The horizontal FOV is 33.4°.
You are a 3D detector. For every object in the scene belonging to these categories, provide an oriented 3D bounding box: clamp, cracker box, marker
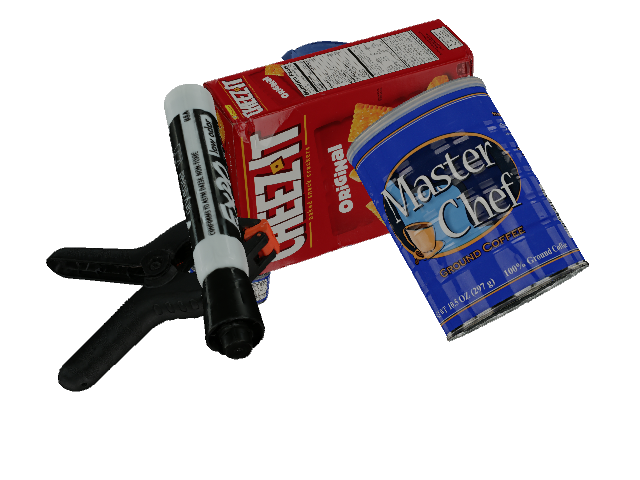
[{"bbox_3d":[-0.111,0.036,0.726,0.171,0.120,0.039,-17,-35,11],"label":"clamp"},{"bbox_3d":[0.020,-0.075,0.890,0.213,0.164,0.072,-18,44,-17],"label":"cracker box"},{"bbox_3d":[-0.038,-0.009,0.366,0.020,0.121,0.020,-9,-42,-8],"label":"marker"}]

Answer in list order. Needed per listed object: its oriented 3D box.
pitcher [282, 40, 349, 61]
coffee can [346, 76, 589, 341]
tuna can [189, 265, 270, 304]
[{"bbox_3d":[0.028,-0.116,1.320,0.144,0.243,0.149,-3,25,-22],"label":"pitcher"},{"bbox_3d":[0.094,-0.020,0.694,0.102,0.140,0.103,-27,-11,-6],"label":"coffee can"},{"bbox_3d":[-0.095,0.041,1.116,0.086,0.034,0.086,6,17,-2],"label":"tuna can"}]
